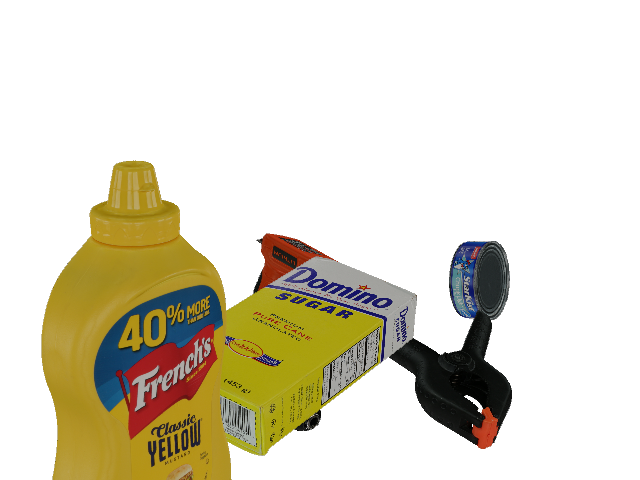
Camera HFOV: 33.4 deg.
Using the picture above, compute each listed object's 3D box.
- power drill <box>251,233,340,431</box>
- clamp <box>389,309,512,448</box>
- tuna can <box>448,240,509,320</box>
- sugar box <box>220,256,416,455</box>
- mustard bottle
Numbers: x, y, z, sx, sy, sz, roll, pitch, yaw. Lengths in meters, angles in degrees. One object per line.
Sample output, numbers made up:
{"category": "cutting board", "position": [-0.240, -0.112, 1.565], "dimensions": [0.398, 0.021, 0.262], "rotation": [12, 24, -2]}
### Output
{"category": "power drill", "position": [-0.041, 0.099, 1.197], "dimensions": [0.057, 0.188, 0.185], "rotation": [13, 12, -47]}
{"category": "clamp", "position": [0.120, 0.109, 0.904], "dimensions": [0.120, 0.039, 0.172], "rotation": [-12, 35, -19]}
{"category": "tuna can", "position": [0.172, 0.043, 1.157], "dimensions": [0.034, 0.086, 0.086], "rotation": [1, 1, 34]}
{"category": "sugar box", "position": [-0.020, 0.071, 0.726], "dimensions": [0.093, 0.048, 0.175], "rotation": [21, 36, 30]}
{"category": "mustard bottle", "position": [-0.086, 0.057, 0.507], "dimensions": [0.058, 0.192, 0.096], "rotation": [15, 21, 40]}
